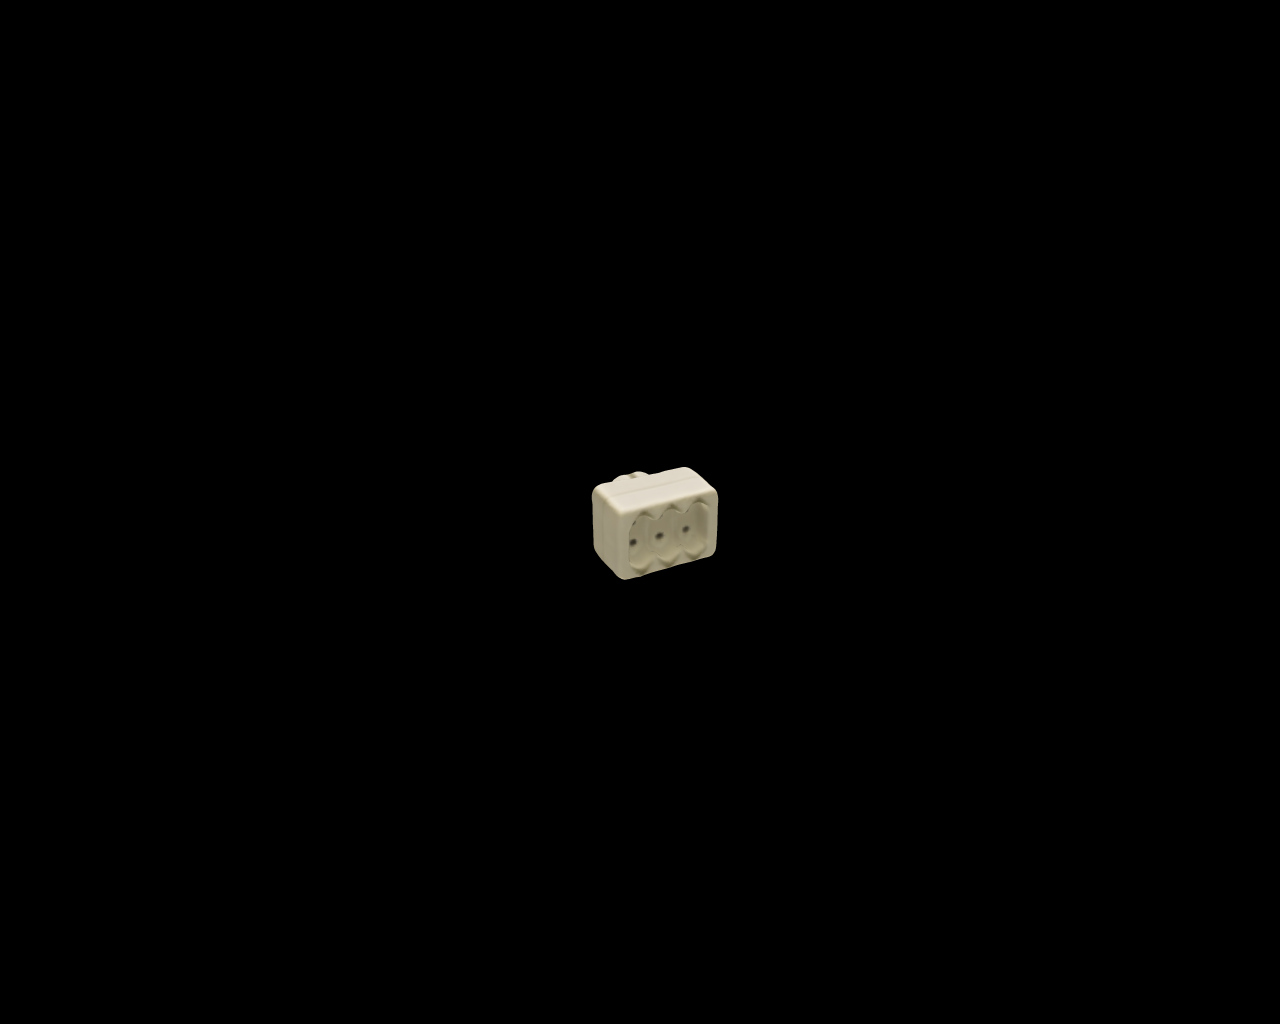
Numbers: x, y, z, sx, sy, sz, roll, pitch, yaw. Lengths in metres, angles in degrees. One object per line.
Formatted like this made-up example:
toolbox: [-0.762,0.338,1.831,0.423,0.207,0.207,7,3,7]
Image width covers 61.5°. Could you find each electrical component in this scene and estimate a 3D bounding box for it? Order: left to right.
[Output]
electrical component: [0.001,-0.003,0.650,0.066,0.047,0.077,-13,32,-22]
